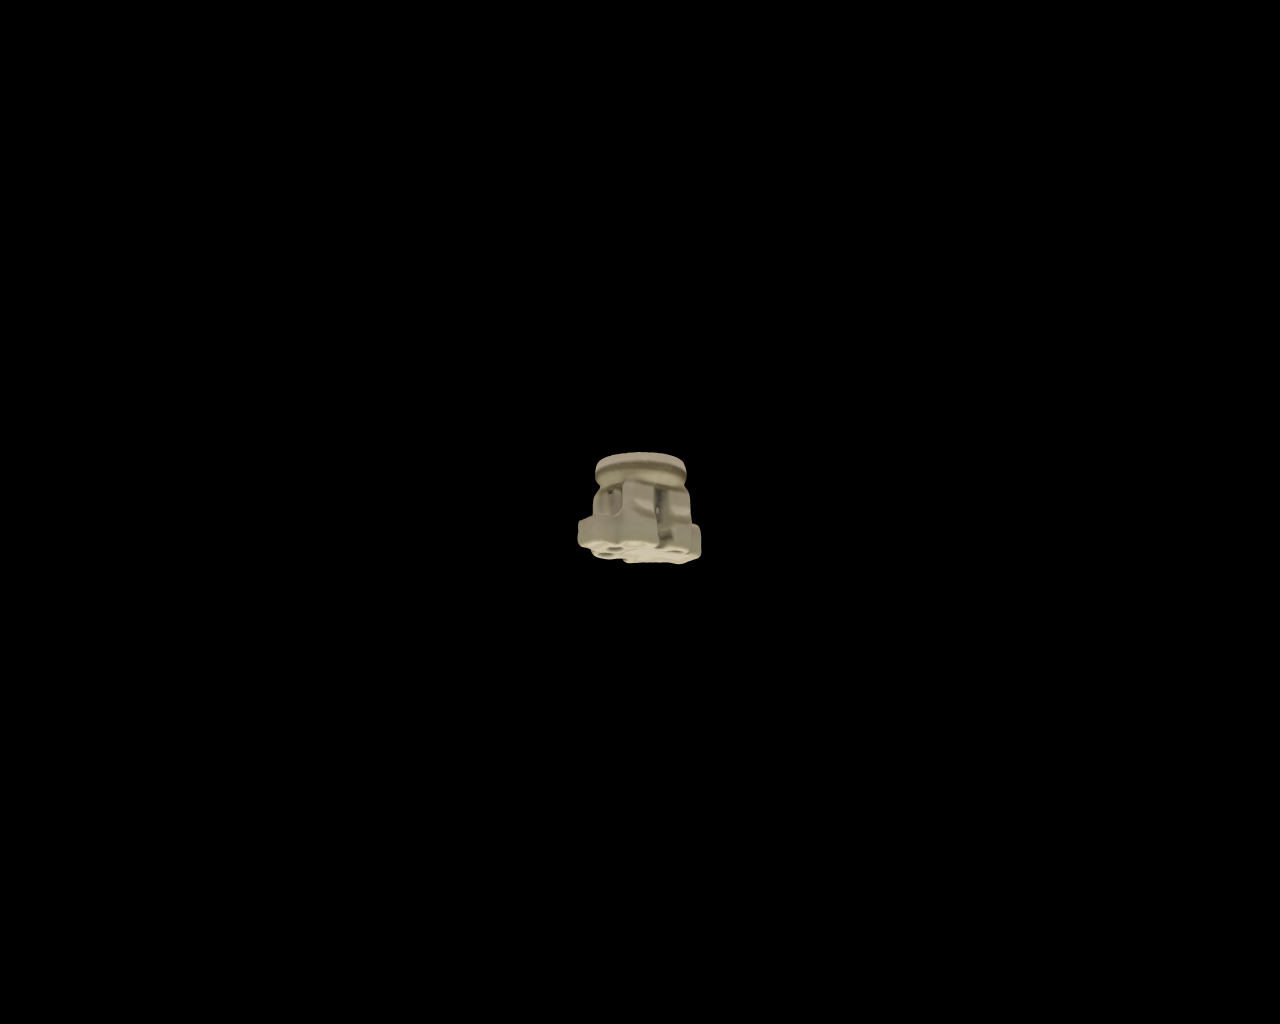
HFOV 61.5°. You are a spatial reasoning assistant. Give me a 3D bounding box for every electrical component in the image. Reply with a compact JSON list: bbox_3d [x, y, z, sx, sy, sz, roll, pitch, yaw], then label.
[{"bbox_3d":[0.001,-0.003,0.650,0.078,0.057,0.058,10,-18,-33],"label":"electrical component"}]
